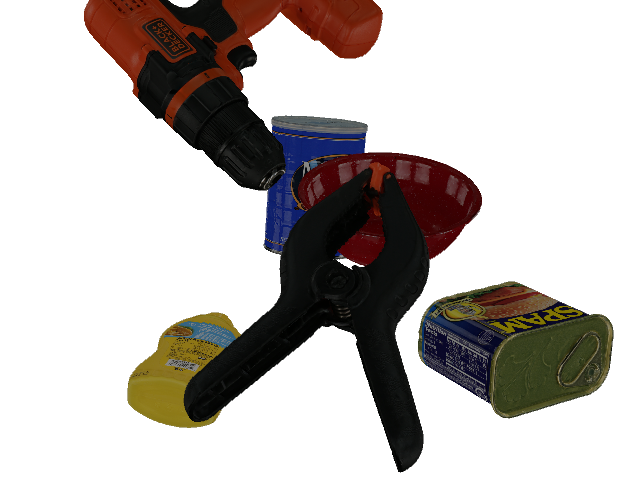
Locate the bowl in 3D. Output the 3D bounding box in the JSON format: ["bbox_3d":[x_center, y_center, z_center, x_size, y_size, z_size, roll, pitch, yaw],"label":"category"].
[{"bbox_3d":[0.059,-0.020,0.948,0.162,0.055,0.162,2,30,-1],"label":"bowl"}]

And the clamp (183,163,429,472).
[{"bbox_3d":[0.018,0.037,0.547,0.120,0.171,0.039,21,-26,15],"label":"clamp"}]

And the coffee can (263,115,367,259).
[{"bbox_3d":[-0.006,-0.059,1.146,0.103,0.140,0.103,4,11,-1],"label":"coffee can"}]

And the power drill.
[{"bbox_3d":[-0.044,-0.134,0.753,0.187,0.184,0.057,-34,-16,-35],"label":"power drill"}]

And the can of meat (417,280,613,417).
[{"bbox_3d":[0.128,0.069,0.713,0.101,0.057,0.084,-10,20,-30],"label":"can of meat"}]

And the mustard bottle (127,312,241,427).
[{"bbox_3d":[-0.133,0.128,1.154,0.096,0.058,0.191,10,24,8],"label":"mustard bottle"}]
